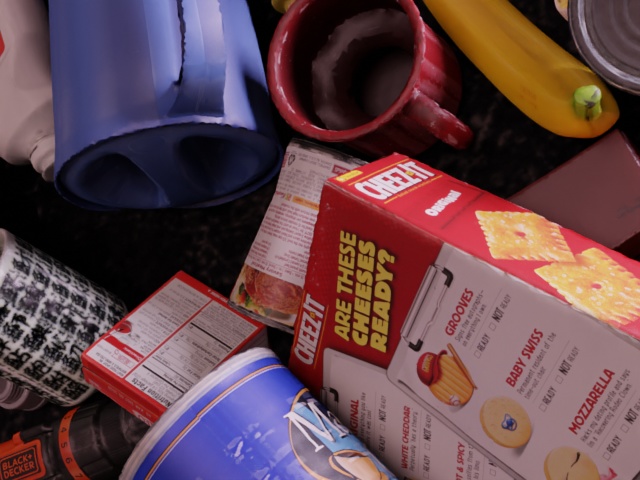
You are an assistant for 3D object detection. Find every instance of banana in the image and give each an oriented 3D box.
[{"bbox_3d":[0.103,-0.105,0.566,0.037,0.069,0.198,-33,44,-2],"label":"banana"}]

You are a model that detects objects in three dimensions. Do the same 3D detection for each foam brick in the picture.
[{"bbox_3d":[0.137,-0.011,0.546,0.078,0.051,0.053,-33,70,19],"label":"foam brick"}]

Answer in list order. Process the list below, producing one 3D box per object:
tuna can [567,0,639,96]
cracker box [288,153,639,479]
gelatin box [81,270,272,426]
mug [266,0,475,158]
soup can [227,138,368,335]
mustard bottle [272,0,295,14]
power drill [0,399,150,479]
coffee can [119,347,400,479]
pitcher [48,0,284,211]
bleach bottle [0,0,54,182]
[{"bbox_3d":[0.159,-0.108,0.492,0.086,0.033,0.086,4,99,25],"label":"tuna can"},{"bbox_3d":[0.090,0.074,0.514,0.214,0.071,0.164,29,123,28],"label":"cracker box"},{"bbox_3d":[-0.085,0.068,0.633,0.073,0.030,0.089,28,53,28],"label":"gelatin box"},{"bbox_3d":[0.038,-0.085,0.592,0.117,0.081,0.093,36,99,27],"label":"mug"},{"bbox_3d":[-0.004,0.001,0.608,0.069,0.068,0.102,21,91,28],"label":"soup can"},{"bbox_3d":[-0.014,-0.214,0.649,0.096,0.058,0.191,-15,75,47],"label":"mustard bottle"},{"bbox_3d":[-0.136,0.196,0.652,0.185,0.057,0.188,-24,69,25],"label":"power drill"},{"bbox_3d":[-0.012,0.135,0.504,0.140,0.102,0.103,42,102,19],"label":"coffee can"},{"bbox_3d":[-0.101,-0.149,0.645,0.149,0.144,0.243,-18,71,23],"label":"pitcher"},{"bbox_3d":[-0.230,-0.151,0.755,0.103,0.068,0.251,-40,68,18],"label":"bleach bottle"}]
